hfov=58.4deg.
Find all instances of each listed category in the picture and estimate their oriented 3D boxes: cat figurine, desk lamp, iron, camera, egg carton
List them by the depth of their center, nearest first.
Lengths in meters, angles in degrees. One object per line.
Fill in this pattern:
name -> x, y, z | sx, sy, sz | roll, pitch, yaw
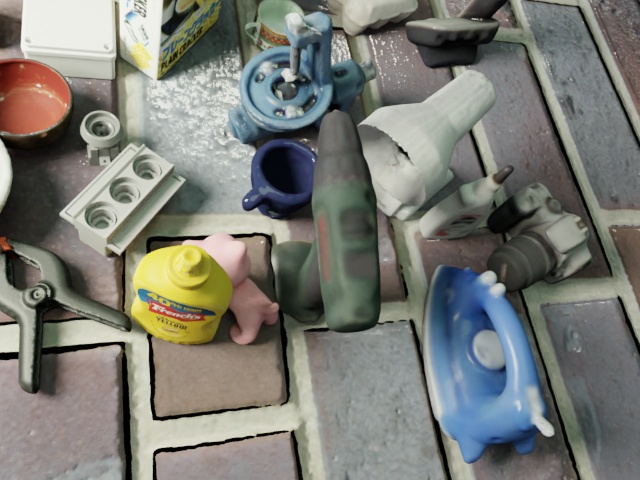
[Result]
cat figurine -> -0.095, 0.045, 0.642 | 0.128, 0.117, 0.067 | 44, 60, 5
iron -> 0.203, 0.127, 0.694 | 0.119, 0.141, 0.258 | -1, 66, -20
desk lamp -> 0.126, -0.117, 0.742 | 0.118, 0.213, 0.204 | 47, 60, 7
camera -> 0.299, 0.002, 0.811 | 0.137, 0.100, 0.143 | -26, 76, -28
egg carton -> 0.086, -0.403, 0.947 | 0.151, 0.069, 0.107 | -28, 77, -28

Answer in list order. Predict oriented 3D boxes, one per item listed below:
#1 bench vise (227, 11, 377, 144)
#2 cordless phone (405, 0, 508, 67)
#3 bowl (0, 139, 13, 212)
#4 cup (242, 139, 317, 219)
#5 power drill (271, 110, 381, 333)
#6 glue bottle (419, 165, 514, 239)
bench vise -> -0.014, -0.225, 0.740 | 0.121, 0.219, 0.208 | 45, 60, 6
cordless phone -> 0.236, -0.374, 0.920 | 0.148, 0.185, 0.094 | -17, 72, -25
bowl -> -0.411, -0.053, 0.603 | 0.168, 0.074, 0.167 | 8, 63, -16
cup -> -0.058, -0.059, 0.718 | 0.091, 0.095, 0.118 | 45, 60, 5
power drill -> 0.006, 0.002, 0.645 | 0.076, 0.208, 0.229 | -2, 66, -20
glue bottle -> 0.202, -0.051, 0.760 | 0.078, 0.173, 0.037 | -6, 68, -21
